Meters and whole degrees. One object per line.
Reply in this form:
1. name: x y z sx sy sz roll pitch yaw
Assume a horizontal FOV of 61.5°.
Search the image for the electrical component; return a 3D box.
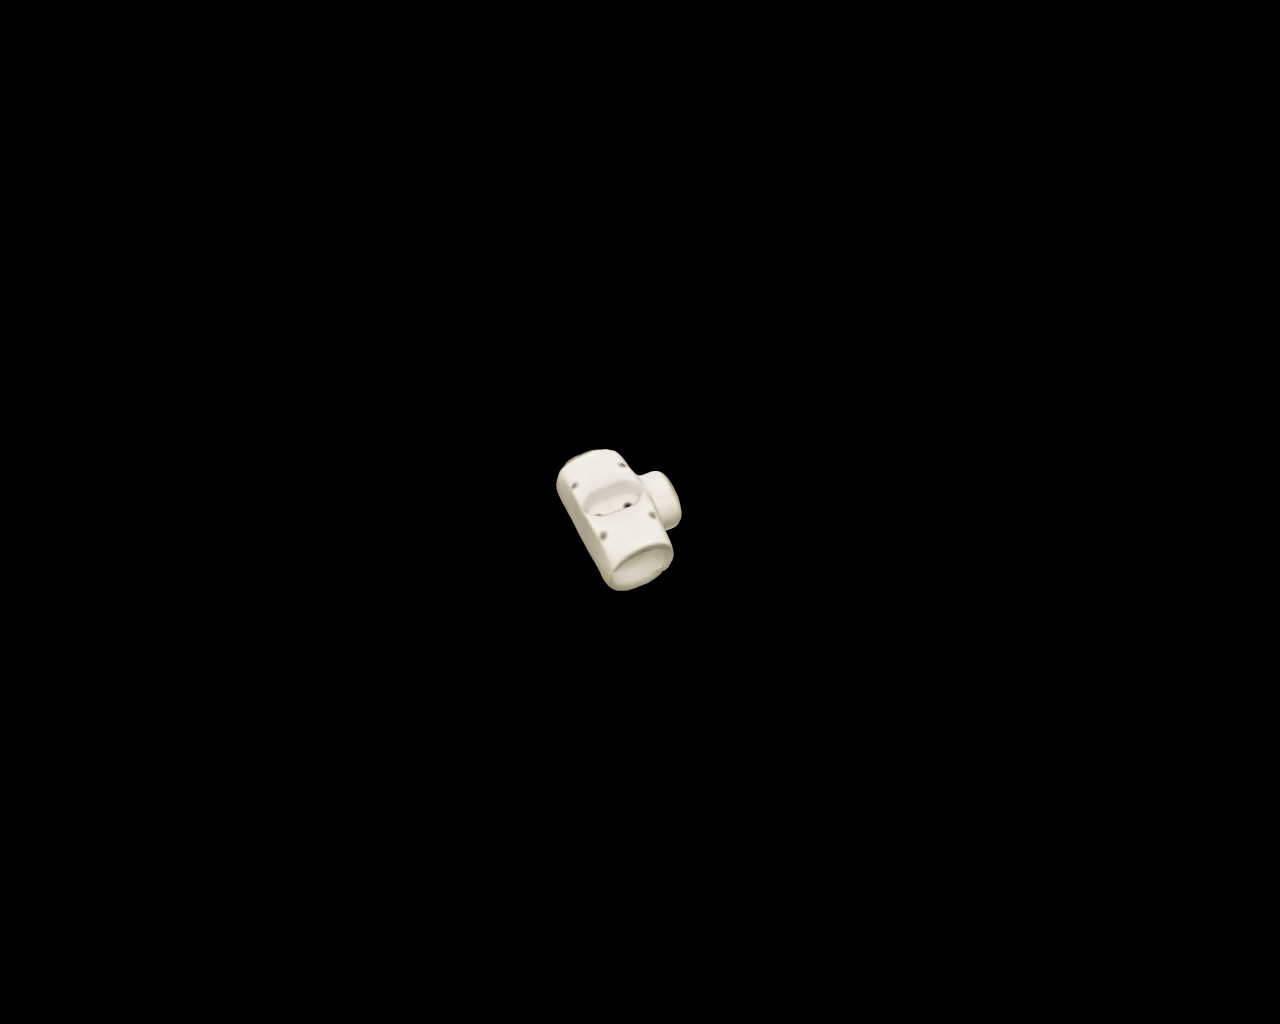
1. electrical component: 0.001 -0.003 0.650 0.079 0.077 0.043 -21 -32 -14
